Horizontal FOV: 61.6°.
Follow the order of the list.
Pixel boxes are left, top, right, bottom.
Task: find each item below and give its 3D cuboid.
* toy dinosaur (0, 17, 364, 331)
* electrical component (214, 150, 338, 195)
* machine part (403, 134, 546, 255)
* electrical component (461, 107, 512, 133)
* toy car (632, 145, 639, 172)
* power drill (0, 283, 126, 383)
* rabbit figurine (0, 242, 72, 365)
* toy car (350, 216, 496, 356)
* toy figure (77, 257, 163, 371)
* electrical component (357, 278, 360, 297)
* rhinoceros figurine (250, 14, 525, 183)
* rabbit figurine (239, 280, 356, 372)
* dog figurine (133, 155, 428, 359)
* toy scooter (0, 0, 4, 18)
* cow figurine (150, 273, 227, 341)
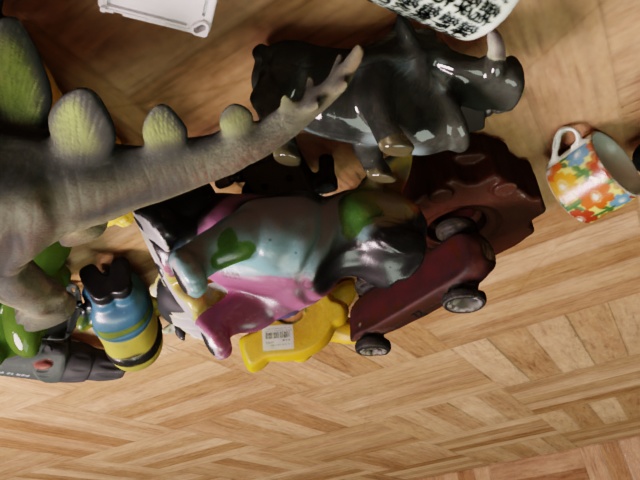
[{"bbox_3d":[-0.207,-0.029,0.322,0.472,0.105,0.198,-11,148,-5],"label":"toy dinosaur"},{"bbox_3d":[-0.035,-0.053,0.497,0.102,0.045,0.078,-22,123,19],"label":"electrical component"},{"bbox_3d":[0.138,-0.028,0.554,0.179,0.056,0.179,-5,149,-3],"label":"machine part"},{"bbox_3d":[0.114,-0.115,0.446,0.094,0.021,0.063,-11,146,8],"label":"electrical component"},{"bbox_3d":[0.345,-0.096,0.460,0.103,0.109,0.161,-33,132,0],"label":"toy car"},{"bbox_3d":[-0.353,0.125,0.692,0.232,0.086,0.207,12,151,-21],"label":"power drill"},{"bbox_3d":[-0.296,0.032,0.506,0.121,0.159,0.170,25,121,-26],"label":"rabbit figurine"},{"bbox_3d":[0.096,0.055,0.544,0.053,0.089,0.202,17,143,-26],"label":"toy car"},{"bbox_3d":[-0.238,0.094,0.644,0.082,0.089,0.180,5,148,-4],"label":"toy figure"},{"bbox_3d":[0.108,0.042,0.664,0.119,0.048,0.074,2,147,-10],"label":"electrical component"},{"bbox_3d":[0.044,-0.103,0.383,0.190,0.112,0.073,3,164,6],"label":"rhinoceros figurine"},{"bbox_3d":[-0.026,0.098,0.694,0.162,0.122,0.173,-12,162,-7],"label":"rabbit figurine"},{"bbox_3d":[-0.022,-0.009,0.445,0.219,0.192,0.108,-25,128,-21],"label":"dog figurine"},{"bbox_3d":[-0.200,-0.162,0.272,0.135,0.075,0.183,7,140,-20],"label":"toy scooter"},{"bbox_3d":[-0.155,0.082,0.638,0.098,0.068,0.167,16,154,-12],"label":"cow figurine"}]
